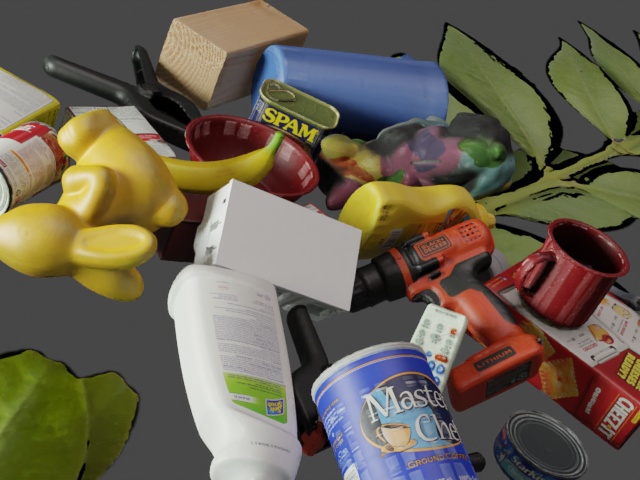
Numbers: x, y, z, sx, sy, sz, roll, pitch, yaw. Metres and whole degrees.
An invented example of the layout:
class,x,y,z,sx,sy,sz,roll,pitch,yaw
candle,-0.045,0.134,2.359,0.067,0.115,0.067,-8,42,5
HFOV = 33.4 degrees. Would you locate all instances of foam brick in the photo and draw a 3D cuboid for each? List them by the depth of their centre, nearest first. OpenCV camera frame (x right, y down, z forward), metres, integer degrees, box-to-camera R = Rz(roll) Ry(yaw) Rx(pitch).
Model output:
class,x,y,z,sx,sy,sz,roll,pitch,yaw
foam brick,-0.126,-0.012,1.089,0.078,0.051,0.053,5,35,-30

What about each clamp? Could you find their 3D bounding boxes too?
class,x,y,z,sx,sy,sz,roll,pitch,yaw
clamp,0.002,0.126,0.980,0.120,0.039,0.171,26,30,7
clamp,-0.220,-0.171,1.281,0.210,0.036,0.164,43,35,26

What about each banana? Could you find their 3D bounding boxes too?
class,x,y,z,sx,sy,sz,roll,pitch,yaw
banana,-0.134,-0.077,1.109,0.198,0.069,0.037,-3,14,-1

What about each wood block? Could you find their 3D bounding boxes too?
class,x,y,z,sx,sy,sz,roll,pitch,yaw
wood block,-0.116,-0.250,1.428,0.091,0.090,0.205,34,31,15

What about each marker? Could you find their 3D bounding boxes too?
class,x,y,z,sx,sy,sz,roll,pitch,yaw
marker,0.101,0.204,0.949,0.120,0.020,0.020,0,38,-35

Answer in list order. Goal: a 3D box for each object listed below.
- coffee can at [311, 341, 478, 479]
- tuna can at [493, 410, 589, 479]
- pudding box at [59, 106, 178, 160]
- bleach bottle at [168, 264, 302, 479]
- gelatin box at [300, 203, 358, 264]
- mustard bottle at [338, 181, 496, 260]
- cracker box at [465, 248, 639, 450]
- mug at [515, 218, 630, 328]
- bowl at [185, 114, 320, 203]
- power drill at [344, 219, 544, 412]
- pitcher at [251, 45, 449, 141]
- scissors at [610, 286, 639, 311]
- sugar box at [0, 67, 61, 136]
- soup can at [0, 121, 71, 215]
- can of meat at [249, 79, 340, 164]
class,x,y,z,sx,sy,sz,roll,pitch,yaw
coffee can,0.063,0.168,0.865,0.102,0.103,0.140,2,52,-34
tuna can,0.209,0.203,1.013,0.086,0.034,0.086,18,31,-12
pudding box,-0.222,-0.105,1.178,0.089,0.039,0.114,-7,41,-40
bleach bottle,-0.073,0.128,0.903,0.102,0.068,0.251,12,35,-19
gelatin box,-0.008,0.001,1.175,0.089,0.030,0.073,40,35,22
mustard bottle,0.116,-0.020,1.169,0.191,0.096,0.058,0,48,-33
cracker box,0.282,0.112,1.171,0.214,0.072,0.163,39,34,20
mug,0.253,0.037,1.112,0.117,0.082,0.093,0,40,-33
bowl,-0.084,-0.077,1.216,0.162,0.055,0.162,18,31,-11
power drill,0.124,0.077,1.082,0.184,0.057,0.188,-24,58,-8
pitcher,0.039,-0.177,1.403,0.242,0.145,0.149,5,21,-24
scissors,0.343,0.058,1.219,0.096,0.016,0.202,44,-15,-11
sugar box,-0.355,-0.120,1.100,0.093,0.048,0.176,29,34,7
soup can,-0.299,-0.068,1.036,0.068,0.069,0.102,29,31,7
can of meat,-0.040,-0.135,1.304,0.102,0.084,0.057,25,34,-6
